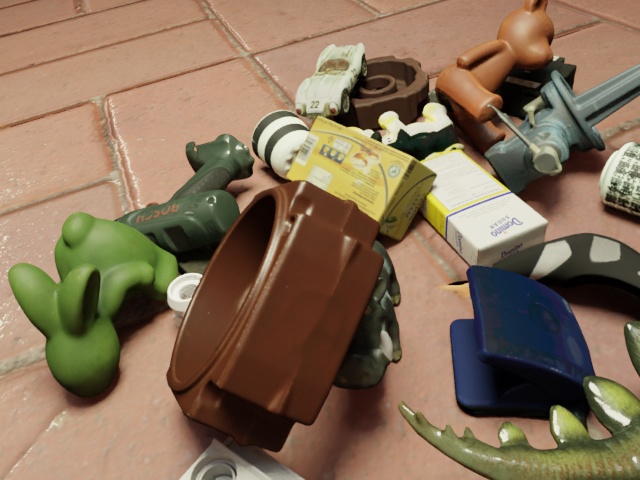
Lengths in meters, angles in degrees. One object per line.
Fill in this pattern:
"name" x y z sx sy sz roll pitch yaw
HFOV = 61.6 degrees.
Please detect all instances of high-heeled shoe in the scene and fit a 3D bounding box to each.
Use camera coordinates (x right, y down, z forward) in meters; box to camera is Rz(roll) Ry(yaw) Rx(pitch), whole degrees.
"high-heeled shoe" 0.300 0.066 0.514 0.249 0.086 0.145 -10 69 26

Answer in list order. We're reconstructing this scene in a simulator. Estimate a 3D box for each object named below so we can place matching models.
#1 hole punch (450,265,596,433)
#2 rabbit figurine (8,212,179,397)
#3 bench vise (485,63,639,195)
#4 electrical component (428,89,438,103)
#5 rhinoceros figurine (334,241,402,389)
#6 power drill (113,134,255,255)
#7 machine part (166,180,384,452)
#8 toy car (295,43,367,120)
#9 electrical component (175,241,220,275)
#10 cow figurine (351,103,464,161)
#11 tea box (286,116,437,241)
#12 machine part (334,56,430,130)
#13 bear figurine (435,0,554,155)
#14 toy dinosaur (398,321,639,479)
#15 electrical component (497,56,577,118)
"hole punch" 0.180 0.088 0.478 0.116 0.092 0.142 1 38 7
"rabbit figurine" -0.226 0.067 0.547 0.121 0.159 0.170 -4 59 5
"bench vise" 0.324 -0.158 0.657 0.241 0.129 0.223 -32 -2 31
"electrical component" 0.207 -0.232 0.845 0.102 0.045 0.078 -39 14 -25
"rhinoceros figurine" 0.042 0.067 0.511 0.073 0.111 0.190 1 34 8
"power drill" -0.190 -0.053 0.708 0.232 0.085 0.207 -7 31 29
"machine part" -0.048 0.055 0.457 0.201 0.087 0.201 -63 20 -11
"toy car" 0.021 -0.250 0.840 0.074 0.056 0.202 4 43 21
"electrical component" -0.149 0.030 0.657 0.094 0.021 0.063 -35 47 -26
"cow figurine" 0.112 -0.130 0.759 0.167 0.068 0.098 -12 47 -1
"tea box" 0.048 -0.081 0.679 0.170 0.068 0.098 36 101 38
"machine part" 0.096 -0.246 0.900 0.179 0.055 0.179 -8 42 7
"bear figurine" 0.265 -0.236 0.752 0.196 0.120 0.132 -34 60 2
"toy dinosaur" 0.298 0.138 0.359 0.472 0.105 0.199 -5 49 -6
"electrical component" 0.334 -0.248 0.855 0.115 0.058 0.134 31 55 34
